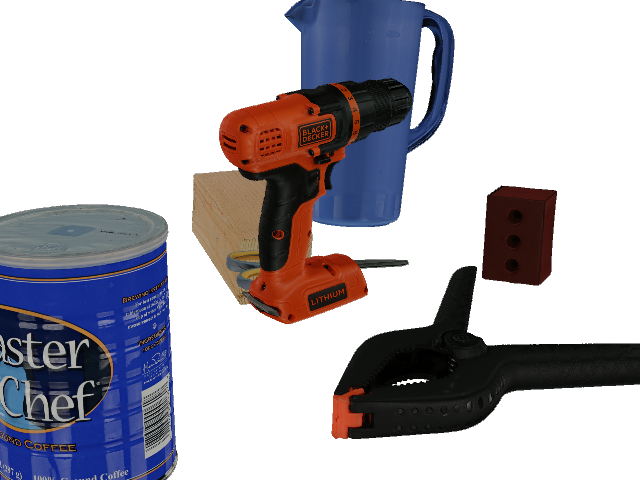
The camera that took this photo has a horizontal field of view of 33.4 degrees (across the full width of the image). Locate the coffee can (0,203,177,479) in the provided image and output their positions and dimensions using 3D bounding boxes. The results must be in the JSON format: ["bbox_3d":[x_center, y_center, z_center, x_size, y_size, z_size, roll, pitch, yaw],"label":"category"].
[{"bbox_3d":[-0.132,0.060,0.585,0.103,0.140,0.103,0,16,0],"label":"coffee can"}]

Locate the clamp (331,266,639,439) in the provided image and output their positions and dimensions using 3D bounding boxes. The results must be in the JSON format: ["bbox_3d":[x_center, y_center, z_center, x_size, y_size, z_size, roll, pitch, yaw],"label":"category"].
[{"bbox_3d":[0.083,0.071,0.671,0.209,0.036,0.165,-14,27,-31],"label":"clamp"}]

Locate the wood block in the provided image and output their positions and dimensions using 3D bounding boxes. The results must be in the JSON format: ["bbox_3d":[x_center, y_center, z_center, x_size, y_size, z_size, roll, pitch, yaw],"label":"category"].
[{"bbox_3d":[-0.091,-0.010,1.350,0.090,0.090,0.206,-6,28,-22],"label":"wood block"}]

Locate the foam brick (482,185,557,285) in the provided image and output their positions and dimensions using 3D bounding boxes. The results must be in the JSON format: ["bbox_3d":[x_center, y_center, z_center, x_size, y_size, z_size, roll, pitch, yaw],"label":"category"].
[{"bbox_3d":[0.175,-0.005,0.936,0.053,0.078,0.051,7,16,22],"label":"foam brick"}]

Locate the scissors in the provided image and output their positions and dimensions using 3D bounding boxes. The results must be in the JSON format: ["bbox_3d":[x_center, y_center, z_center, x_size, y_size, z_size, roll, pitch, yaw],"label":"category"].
[{"bbox_3d":[-0.006,0.035,1.163,0.202,0.016,0.096,4,23,5],"label":"scissors"}]

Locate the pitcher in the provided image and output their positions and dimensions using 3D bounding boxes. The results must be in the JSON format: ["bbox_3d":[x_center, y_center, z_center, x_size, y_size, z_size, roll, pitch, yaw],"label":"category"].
[{"bbox_3d":[0.049,-0.141,1.149,0.149,0.243,0.144,8,12,26],"label":"pitcher"}]

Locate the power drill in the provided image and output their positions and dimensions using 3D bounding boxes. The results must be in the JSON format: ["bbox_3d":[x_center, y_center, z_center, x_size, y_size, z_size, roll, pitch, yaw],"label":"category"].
[{"bbox_3d":[0.001,-0.037,0.885,0.184,0.188,0.057,-17,28,-33],"label":"power drill"}]
